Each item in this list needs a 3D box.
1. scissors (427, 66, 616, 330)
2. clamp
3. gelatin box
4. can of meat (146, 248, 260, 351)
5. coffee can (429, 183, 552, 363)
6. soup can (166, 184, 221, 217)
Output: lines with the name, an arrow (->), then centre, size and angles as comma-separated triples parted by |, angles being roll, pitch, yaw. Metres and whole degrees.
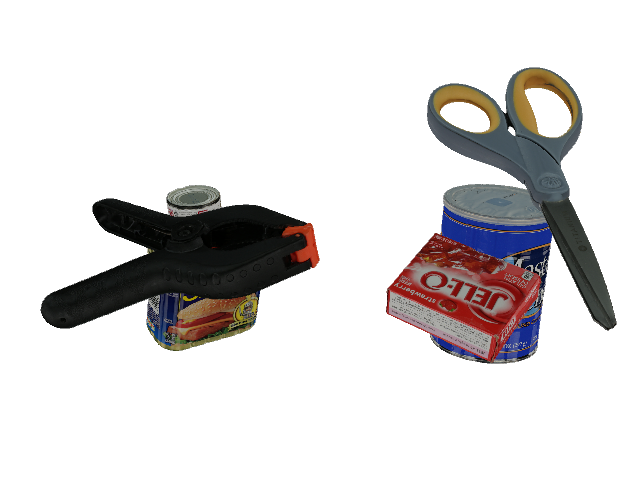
scissors -> 0.100, -0.032, 0.559 | 0.096, 0.016, 0.201 | 5, 42, 7
clamp -> -0.090, 0.014, 0.672 | 0.172, 0.039, 0.120 | 0, 43, 21
gelatin box -> 0.103, 0.039, 0.771 | 0.089, 0.030, 0.073 | 24, 47, 24
can of meat -> -0.099, 0.041, 0.921 | 0.101, 0.084, 0.057 | -13, 41, -30
coffee can -> 0.159, 0.029, 0.991 | 0.103, 0.140, 0.103 | 3, 20, -1
soup can -> -0.154, -0.010, 1.319 | 0.068, 0.102, 0.068 | -2, 26, 1
